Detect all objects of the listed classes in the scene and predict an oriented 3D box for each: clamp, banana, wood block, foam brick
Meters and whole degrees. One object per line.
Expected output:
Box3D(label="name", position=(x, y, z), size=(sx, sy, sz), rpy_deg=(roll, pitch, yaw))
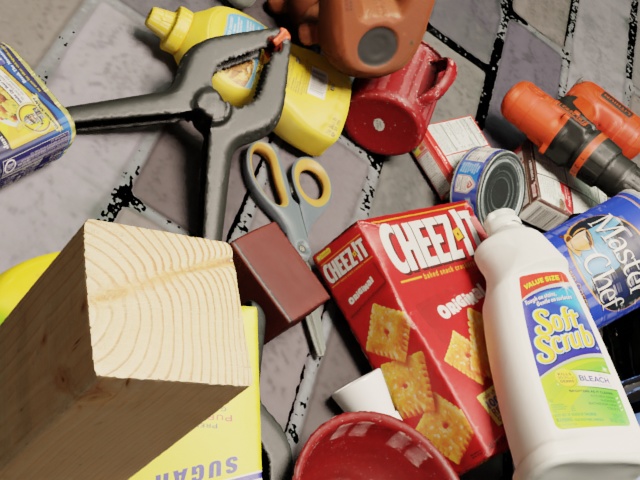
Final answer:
Box3D(label="clamp", position=(-0.061, 0.124, 0.764), size=(0.120, 0.039, 0.171), rpy_deg=(-26, 83, -29))
Box3D(label="banana", position=(-0.162, 0.034, 0.748), size=(0.197, 0.037, 0.070), rpy_deg=(-14, 51, -46))
Box3D(label="clamp", position=(-0.087, -0.092, 0.865), size=(0.209, 0.036, 0.164), rpy_deg=(-42, 93, -25))
Box3D(label="wood block", position=(-0.135, 0.082, 0.618), size=(0.090, 0.206, 0.090), rpy_deg=(10, 54, -34))
Box3D(label="foam brick", position=(-0.043, 0.035, 0.834), size=(0.051, 0.053, 0.078), rpy_deg=(-31, 83, -45))

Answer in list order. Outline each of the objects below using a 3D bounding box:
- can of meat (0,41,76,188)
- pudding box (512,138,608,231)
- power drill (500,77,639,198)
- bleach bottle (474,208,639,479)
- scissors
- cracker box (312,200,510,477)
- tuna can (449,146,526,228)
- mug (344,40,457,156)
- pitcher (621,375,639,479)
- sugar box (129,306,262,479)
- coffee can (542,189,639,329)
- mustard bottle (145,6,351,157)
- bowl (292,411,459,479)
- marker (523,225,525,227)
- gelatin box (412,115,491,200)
Box3D(label="can of meat", position=(-0.239, -0.088, 0.767), size=(0.102, 0.058, 0.083), rpy_deg=(50, 42, 2))
Box3D(label="pudding box", position=(0.256, -0.047, 1.130), size=(0.113, 0.039, 0.090), rpy_deg=(24, 46, -26))
Box3D(label="power drill", position=(0.296, -0.109, 1.143), size=(0.184, 0.057, 0.187), rpy_deg=(43, 27, 15))
Box3D(label="bleach bottle", position=(0.170, 0.077, 0.845), size=(0.102, 0.068, 0.251), rpy_deg=(3, 49, -20))
Box3D(label="scissors", position=(-0.006, 0.001, 0.912), size=(0.096, 0.016, 0.202), rpy_deg=(-9, 67, -41))
Box3D(label="cracker box", position=(0.113, 0.077, 0.901), size=(0.163, 0.072, 0.214), rpy_deg=(-11, 68, -48))
Box3D(label="tuna can", position=(0.163, -0.046, 1.028), size=(0.085, 0.034, 0.086), rpy_deg=(-14, 110, -45))
Box3D(label="mug", position=(0.078, -0.137, 1.005), size=(0.093, 0.117, 0.081), rpy_deg=(49, 45, -30))
Box3D(label="pitcher", position=(0.293, 0.191, 0.893), size=(0.242, 0.149, 0.145), rpy_deg=(-8, 89, -17))
Box3D(label="sugar box", position=(-0.087, 0.131, 0.702), size=(0.093, 0.048, 0.176), rpy_deg=(3, 68, -20))
Box3D(label="coffee can", position=(0.245, 0.029, 0.976), size=(0.140, 0.103, 0.103), rpy_deg=(-27, 76, -10))
Box3D(label="mustard bottle", position=(-0.066, -0.153, 0.943), size=(0.191, 0.058, 0.096), rpy_deg=(26, 53, -22))
Box3D(label="bowl", position=(0.035, 0.208, 0.769), size=(0.161, 0.055, 0.162), rpy_deg=(20, 51, -27))
Box3D(label="marker", position=(0.215, 0.014, 1.069), size=(0.020, 0.020, 0.121), rpy_deg=(-27, 79, -45))
Box3D(label="gelatin box", position=(0.137, -0.083, 1.070), size=(0.089, 0.030, 0.073), rpy_deg=(-17, 71, -45))
